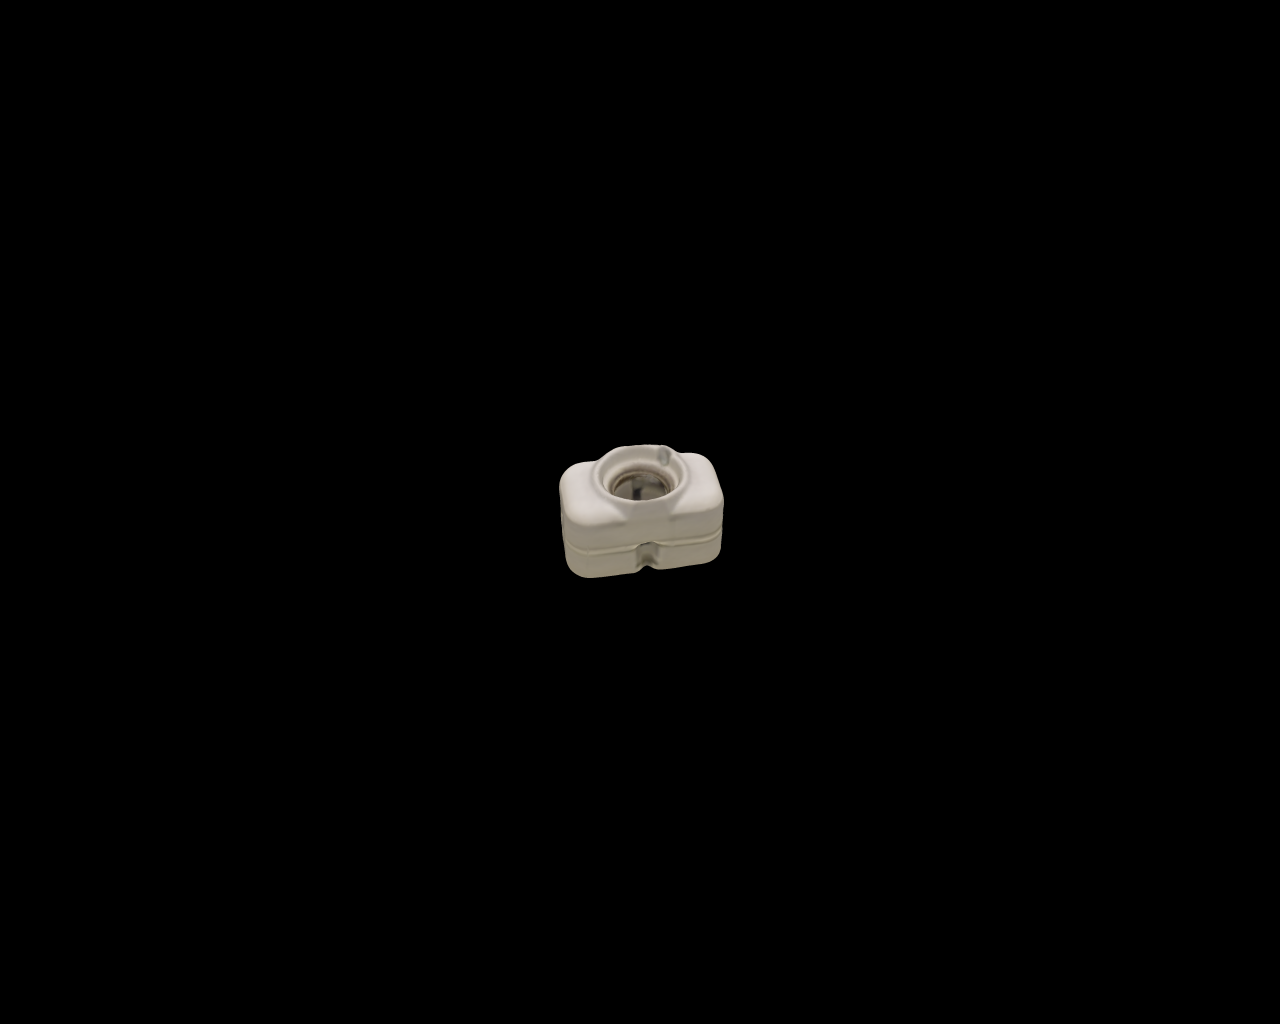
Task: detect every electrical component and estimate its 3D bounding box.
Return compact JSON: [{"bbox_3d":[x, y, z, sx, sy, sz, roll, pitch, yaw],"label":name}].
[{"bbox_3d":[0.001,-0.003,0.650,0.095,0.059,0.054,-6,43,-7],"label":"electrical component"}]
